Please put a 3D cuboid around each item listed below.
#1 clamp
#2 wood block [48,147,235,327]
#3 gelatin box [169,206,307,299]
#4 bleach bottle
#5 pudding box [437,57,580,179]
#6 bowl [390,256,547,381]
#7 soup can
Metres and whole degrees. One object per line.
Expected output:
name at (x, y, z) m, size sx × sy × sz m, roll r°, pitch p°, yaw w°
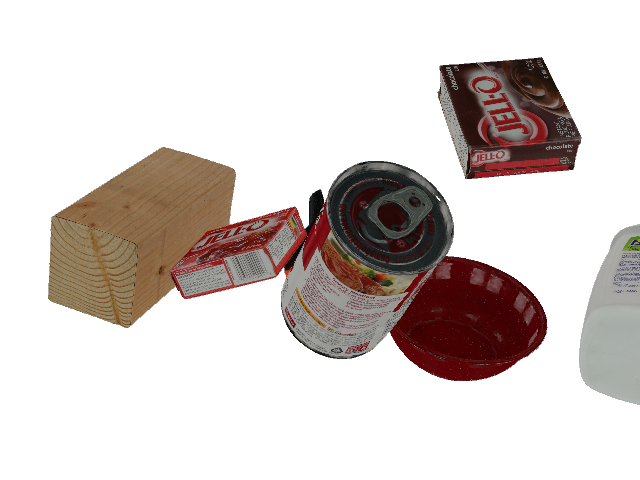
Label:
clamp at (0.019, -0.003, 1.197) m, size 0.120 × 0.039 × 0.171 m, roll -3°, pitch 37°, yaw 28°
wood block at (-0.169, -0.010, 1.046) m, size 0.090 × 0.091 × 0.205 m, roll 18°, pitch 28°, yaw 14°
gelatin box at (-0.064, 0.009, 0.835) m, size 0.089 × 0.030 × 0.073 m, roll -14°, pitch 20°, yaw 26°
bleach bottle at (0.246, 0.035, 0.747) m, size 0.103 × 0.068 × 0.250 m, roll 9°, pitch 20°, yaw 19°
pudding box at (0.150, -0.101, 0.866) m, size 0.090 × 0.039 × 0.113 m, roll -5°, pitch 43°, yaw -6°
bowl at (0.128, 0.083, 1.009) m, size 0.162 × 0.055 × 0.162 m, roll 6°, pitch 34°, yaw -4°
soup can at (0.022, 0.013, 0.578) m, size 0.068 × 0.068 × 0.102 m, roll 0°, pitch -31°, yaw -18°
